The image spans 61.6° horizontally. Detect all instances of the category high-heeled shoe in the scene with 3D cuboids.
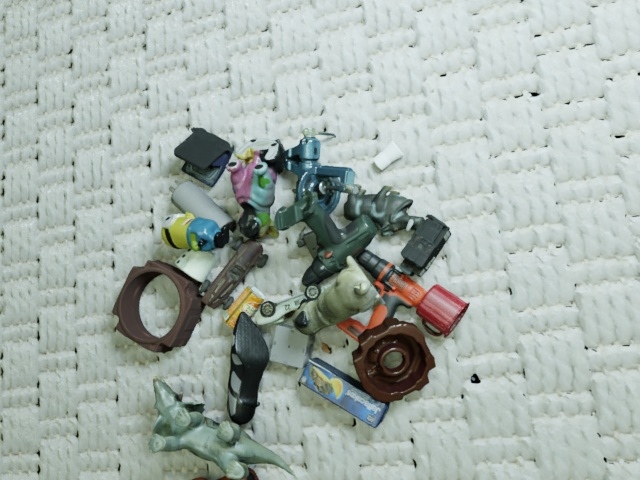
[{"bbox_3d":[-0.187,0.303,1.269,0.145,0.086,0.249,-34,58,50],"label":"high-heeled shoe"}]

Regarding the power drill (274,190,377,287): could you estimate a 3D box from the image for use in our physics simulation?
[{"bbox_3d":[-0.006,0.000,1.184,0.232,0.207,0.086,-35,31,21],"label":"power drill"}]

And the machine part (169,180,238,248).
[{"bbox_3d":[-0.293,-0.071,1.353,0.243,0.079,0.079,41,95,18],"label":"machine part"}]

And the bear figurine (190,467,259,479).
[{"bbox_3d":[-0.231,0.593,1.219,0.196,0.120,0.132,-26,79,13],"label":"bear figurine"}]

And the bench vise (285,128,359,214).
[{"bbox_3d":[0.008,-0.146,1.228,0.241,0.129,0.223,15,94,54],"label":"bench vise"}]

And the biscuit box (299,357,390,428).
[{"bbox_3d":[0.056,0.337,1.198,0.203,0.062,0.059,26,91,19],"label":"biscuit box"}]

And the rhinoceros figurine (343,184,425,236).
[{"bbox_3d":[0.145,-0.066,1.224,0.191,0.073,0.112,13,85,18],"label":"rhinoceros figurine"}]

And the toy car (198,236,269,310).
[{"bbox_3d":[-0.212,0.084,1.304,0.089,0.053,0.202,39,93,-16],"label":"toy car"}]

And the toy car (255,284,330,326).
[{"bbox_3d":[-0.056,0.151,1.252,0.202,0.073,0.056,-21,74,13],"label":"toy car"}]

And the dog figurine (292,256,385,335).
[{"bbox_3d":[0.025,0.138,1.117,0.190,0.172,0.121,-36,75,0],"label":"dog figurine"}]

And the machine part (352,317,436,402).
[{"bbox_3d":[0.155,0.254,1.149,0.179,0.056,0.179,-1,100,-7],"label":"machine part"}]

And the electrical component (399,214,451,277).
[{"bbox_3d":[0.225,0.018,1.167,0.058,0.114,0.134,35,91,20],"label":"electrical component"}]

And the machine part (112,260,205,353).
[{"bbox_3d":[-0.405,0.165,1.348,0.202,0.087,0.201,25,90,20],"label":"machine part"}]

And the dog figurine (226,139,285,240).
[{"bbox_3d":[-0.143,-0.109,1.285,0.109,0.218,0.191,8,40,17],"label":"dog figurine"}]

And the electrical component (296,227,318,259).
[{"bbox_3d":[-0.004,-0.003,1.277,0.102,0.045,0.078,-28,104,14],"label":"electrical component"}]

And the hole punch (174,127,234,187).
[{"bbox_3d":[-0.295,-0.211,1.379,0.142,0.092,0.116,28,61,21],"label":"hole punch"}]

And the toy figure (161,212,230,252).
[{"bbox_3d":[-0.300,-0.013,1.275,0.180,0.082,0.089,12,100,24],"label":"toy figure"}]

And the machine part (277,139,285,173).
[{"bbox_3d":[-0.141,-0.188,1.346,0.139,0.039,0.084,-35,82,7],"label":"machine part"}]

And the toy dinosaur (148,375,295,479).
[{"bbox_3d":[-0.235,0.449,1.213,0.405,0.192,0.131,22,81,12],"label":"toy dinosaur"}]
